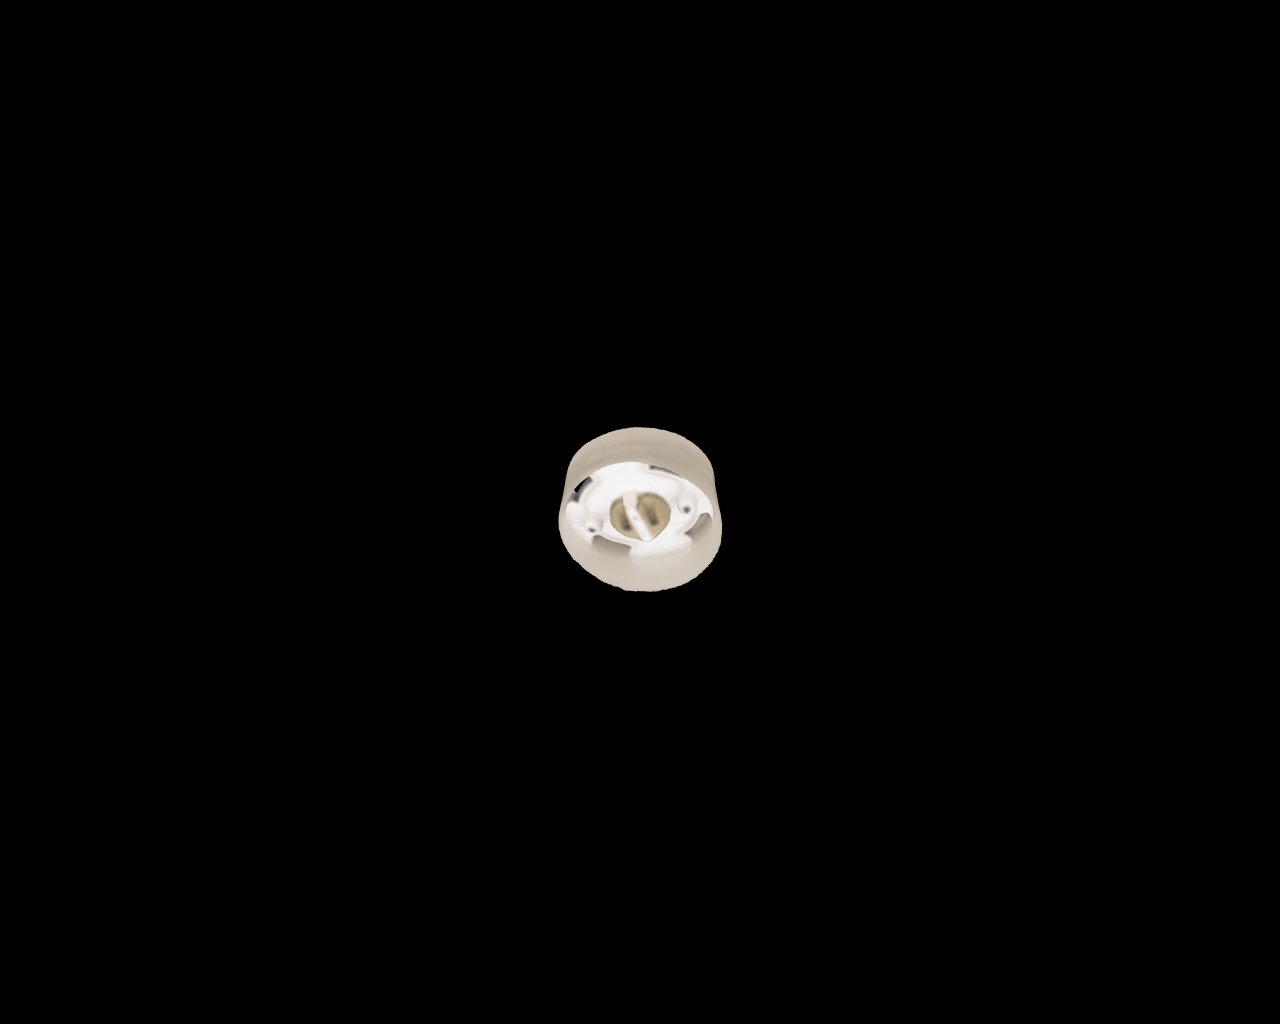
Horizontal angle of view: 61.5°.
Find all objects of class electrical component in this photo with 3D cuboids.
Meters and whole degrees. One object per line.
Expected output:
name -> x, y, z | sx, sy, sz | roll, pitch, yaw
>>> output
electrical component -> 0.001, -0.003, 0.650 | 0.099, 0.064, 0.099 | 0, -39, 0
